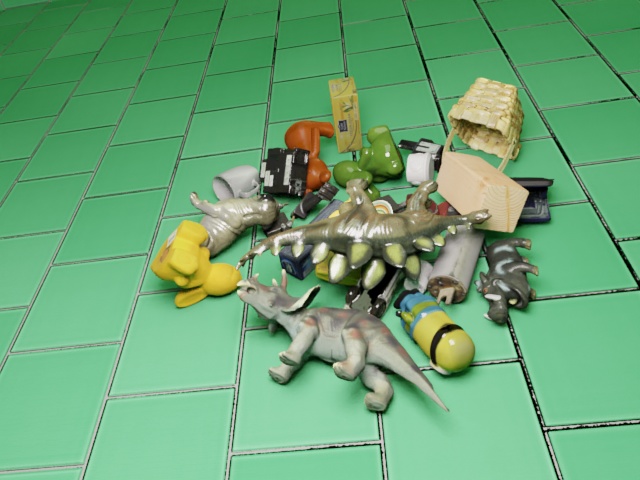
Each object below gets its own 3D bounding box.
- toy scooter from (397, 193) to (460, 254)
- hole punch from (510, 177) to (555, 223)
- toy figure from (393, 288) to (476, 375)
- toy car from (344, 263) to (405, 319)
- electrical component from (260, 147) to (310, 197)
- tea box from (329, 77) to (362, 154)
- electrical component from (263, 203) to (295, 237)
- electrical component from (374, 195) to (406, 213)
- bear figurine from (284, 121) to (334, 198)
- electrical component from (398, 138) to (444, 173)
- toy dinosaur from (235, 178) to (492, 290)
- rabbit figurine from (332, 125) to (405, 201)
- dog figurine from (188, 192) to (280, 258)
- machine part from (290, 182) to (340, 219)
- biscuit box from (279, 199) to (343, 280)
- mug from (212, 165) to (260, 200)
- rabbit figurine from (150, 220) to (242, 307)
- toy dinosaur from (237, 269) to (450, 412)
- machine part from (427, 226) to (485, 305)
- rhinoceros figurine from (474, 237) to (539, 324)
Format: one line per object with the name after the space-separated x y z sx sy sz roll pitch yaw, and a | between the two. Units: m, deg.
0.208 -0.047 1.157 0.184 0.075 0.135 -31 46 -23 | toy scooter
0.436 -0.091 1.155 0.142 0.092 0.116 -2 14 14 | hole punch
0.196 0.154 0.939 0.082 0.089 0.180 -27 47 -6 | toy figure
0.118 0.075 1.042 0.074 0.056 0.201 25 73 26 | toy car
-0.089 -0.164 1.298 0.058 0.114 0.134 9 0 -42 | electrical component
0.068 -0.324 1.404 0.068 0.169 0.098 -9 42 3 | tea box
-0.097 -0.042 1.240 0.078 0.045 0.102 -17 44 -7 | electrical component
0.153 -0.077 1.237 0.094 0.021 0.063 -21 44 -8 | electrical component
-0.013 -0.203 1.355 0.132 0.120 0.196 2 57 -49 | bear figurine
0.253 -0.214 1.336 0.119 0.047 0.075 12 48 24 | electrical component
0.080 -0.012 0.999 0.472 0.104 0.199 -5 53 6 | toy dinosaur
0.115 -0.165 1.295 0.170 0.121 0.159 -22 48 16 | rabbit figurine
-0.192 -0.023 1.193 0.191 0.172 0.121 7 2 10 | dog figurine
-0.015 -0.090 1.235 0.139 0.039 0.084 -26 17 51 | machine part
-0.002 -0.004 1.168 0.063 0.059 0.203 26 55 32 | biscuit box
-0.195 -0.143 1.342 0.110 0.080 0.107 18 42 35 | mug
-0.248 0.070 1.096 0.162 0.173 0.122 -47 33 29 | rabbit figurine
0.041 0.173 0.944 0.405 0.131 0.192 14 50 17 | toy dinosaur
0.269 0.037 1.054 0.079 0.079 0.243 10 48 22 | machine part
0.347 0.070 1.004 0.112 0.073 0.190 4 46 15 | rhinoceros figurine
